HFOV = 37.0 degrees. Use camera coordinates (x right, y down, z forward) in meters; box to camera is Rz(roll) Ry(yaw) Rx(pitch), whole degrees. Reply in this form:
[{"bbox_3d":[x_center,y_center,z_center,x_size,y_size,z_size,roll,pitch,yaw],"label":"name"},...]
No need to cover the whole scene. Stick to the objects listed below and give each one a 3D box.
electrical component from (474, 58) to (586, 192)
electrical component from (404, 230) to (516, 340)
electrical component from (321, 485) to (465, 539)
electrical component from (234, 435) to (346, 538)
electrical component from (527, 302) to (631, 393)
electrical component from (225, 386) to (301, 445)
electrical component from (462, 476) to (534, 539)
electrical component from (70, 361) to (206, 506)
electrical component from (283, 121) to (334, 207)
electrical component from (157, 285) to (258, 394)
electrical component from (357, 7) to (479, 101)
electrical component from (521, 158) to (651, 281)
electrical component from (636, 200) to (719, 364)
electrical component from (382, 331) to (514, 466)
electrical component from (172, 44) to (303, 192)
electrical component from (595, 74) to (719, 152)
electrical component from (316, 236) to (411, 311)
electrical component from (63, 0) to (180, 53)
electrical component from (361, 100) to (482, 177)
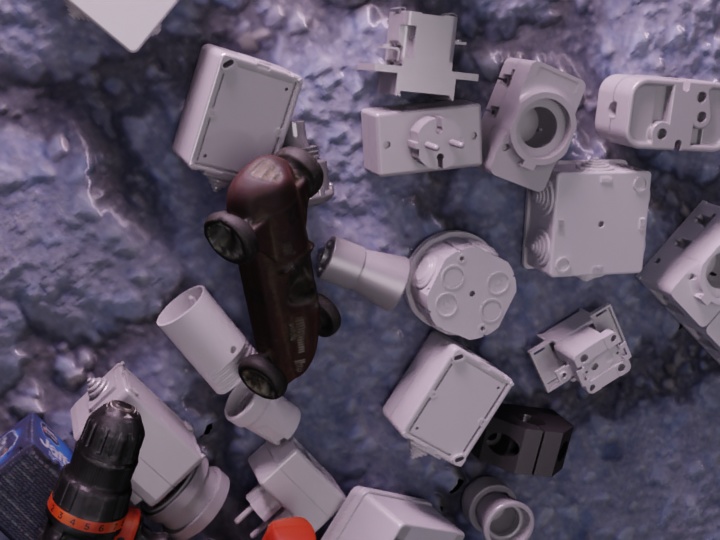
[{"bbox_3d":[0.128,-0.111,0.821,0.050,0.056,0.089,18,98,-21],"label":"electrical component"},{"bbox_3d":[0.078,0.012,0.839,0.080,0.051,0.080,-4,105,-17],"label":"electrical component"},{"bbox_3d":[0.015,0.233,0.850,0.109,0.056,0.108,27,95,-54],"label":"electrical component"},{"bbox_3d":[-0.063,0.177,0.839,0.077,0.047,0.065,-42,112,-4],"label":"electrical component"},{"bbox_3d":[0.185,0.068,0.882,0.081,0.064,0.042,-31,112,-9],"label":"electrical component"},{"bbox_3d":[-0.074,0.108,0.823,0.046,0.040,0.040,38,90,-28],"label":"electrical component"},{"bbox_3d":[0.114,0.202,0.898,0.045,0.055,0.045,-4,105,-16],"label":"electrical component"},{"bbox_3d":[-0.170,0.117,0.781,0.061,0.062,0.096,-44,112,-3],"label":"electrical component"},{"bbox_3d":[-0.045,-0.077,0.782,0.048,0.048,0.062,-9,99,-15],"label":"electrical component"},{"bbox_3d":[-0.108,0.056,0.795,0.043,0.043,0.081,-39,112,-5],"label":"electrical component"},{"bbox_3d":[0.043,-0.158,0.790,0.081,0.042,0.063,2,100,-19],"label":"electrical component"},{"bbox_3d":[0.182,-0.041,0.860,0.100,0.048,0.099,-3,105,-17],"label":"electrical component"},{"bbox_3d":[0.324,0.026,0.916,0.150,0.062,0.089,42,89,-22],"label":"electrical component"},{"bbox_3d":[0.064,0.105,0.854,0.062,0.061,0.096,31,93,-22],"label":"electrical component"},{"bbox_3d":[-0.090,-0.102,0.750,0.062,0.061,0.096,13,103,-27],"label":"electrical component"},{"bbox_3d":[0.238,-0.125,0.851,0.095,0.059,0.053,0,104,-18],"label":"electrical component"},{"bbox_3d":[0.000,0.000,0.818,0.065,0.044,0.044,21,97,-17],"label":"electrical component"},{"bbox_3d":[-0.158,-0.205,0.708,0.100,0.048,0.099,39,90,-22],"label":"electrical component"},{"bbox_3d":[0.052,-0.095,0.790,0.083,0.076,0.047,-8,106,-16],"label":"electrical component"}]
